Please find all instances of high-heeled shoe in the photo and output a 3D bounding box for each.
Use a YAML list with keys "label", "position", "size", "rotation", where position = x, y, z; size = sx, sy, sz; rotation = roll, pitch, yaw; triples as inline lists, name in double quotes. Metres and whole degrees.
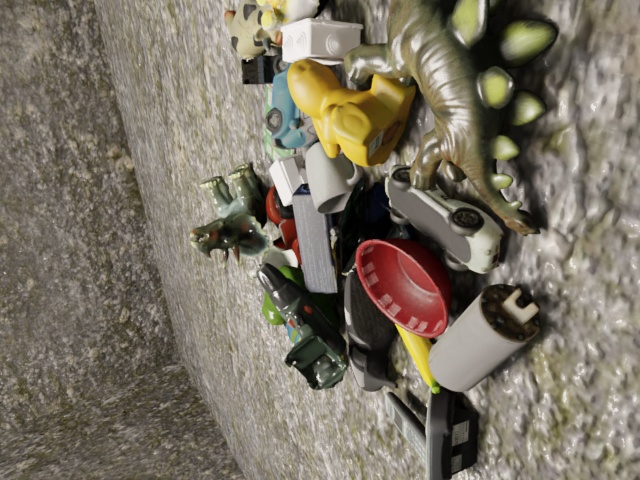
- label: "high-heeled shoe"
  position: [0.073, 0.163, 0.957]
  size: [0.145, 0.086, 0.248]
  rotation: [6, 116, 65]

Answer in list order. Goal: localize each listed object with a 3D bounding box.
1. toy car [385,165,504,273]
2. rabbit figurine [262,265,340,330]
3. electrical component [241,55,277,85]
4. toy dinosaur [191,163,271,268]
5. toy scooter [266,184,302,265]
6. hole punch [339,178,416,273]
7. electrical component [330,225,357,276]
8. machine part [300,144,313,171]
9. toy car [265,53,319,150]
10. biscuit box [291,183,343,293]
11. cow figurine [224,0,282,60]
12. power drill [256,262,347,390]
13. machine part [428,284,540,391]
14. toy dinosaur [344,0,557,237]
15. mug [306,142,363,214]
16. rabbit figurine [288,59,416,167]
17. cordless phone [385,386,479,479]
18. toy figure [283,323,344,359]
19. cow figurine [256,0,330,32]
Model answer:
- label: "toy car"
  position: [0.151, -0.031, 0.691]
  size: [0.202, 0.056, 0.073]
  rotation: [46, 152, 44]
- label: "rabbit figurine"
  position: [-0.019, 0.130, 1.122]
  size: [0.170, 0.121, 0.159]
  rotation: [38, 136, 21]
- label: "electrical component"
  position: [-0.078, -0.296, 0.936]
  size: [0.119, 0.075, 0.047]
  rotation: [16, 113, 47]
- label: "toy dinosaur"
  position: [-0.174, -0.065, 1.208]
  size: [0.405, 0.131, 0.192]
  rotation: [-75, -34, -76]
- label: "toy scooter"
  position: [-0.068, -0.031, 1.115]
  size: [0.135, 0.075, 0.183]
  rotation: [-1, 111, 65]
- label: "hole punch"
  position: [0.083, -0.017, 0.825]
  size: [0.142, 0.092, 0.116]
  rotation: [109, 161, -57]
- label: "electrical component"
  position: [0.058, 0.018, 0.926]
  size: [0.102, 0.045, 0.078]
  rotation: [69, 157, 4]
- label: "machine part"
  position: [-0.021, -0.171, 0.961]
  size: [0.084, 0.039, 0.138]
  rotation: [-11, 99, 69]
- label: "toy car"
  position: [-0.017, -0.220, 0.851]
  size: [0.103, 0.109, 0.161]
  rotation: [13, 101, 27]
- label: "biscuit box"
  position: [-0.002, -0.003, 0.988]
  size: [0.063, 0.059, 0.202]
  rotation: [0, 115, 16]
- label: "cow figurine"
  position: [-0.097, -0.366, 0.919]
  size: [0.195, 0.085, 0.127]
  rotation: [-8, 95, 62]
- label: "power drill"
  position: [-0.032, 0.157, 0.956]
  size: [0.231, 0.086, 0.207]
  rotation: [49, -179, -21]
- label: "machine part"
  position: [0.201, 0.127, 0.677]
  size: [0.079, 0.079, 0.243]
  rotation: [58, 153, 24]
- label: "toy dinosaur"
  position: [0.125, -0.213, 0.565]
  size: [0.471, 0.105, 0.198]
  rotation: [61, 147, 0]
- label: "mug"
  position: [0.021, -0.112, 0.872]
  size: [0.109, 0.081, 0.107]
  rotation: [-44, 62, 53]
- label: "rabbit figurine"
  position: [0.033, -0.184, 0.740]
  size: [0.173, 0.122, 0.162]
  rotation: [36, 173, 13]
- label: "cordless phone"
  position: [0.161, 0.280, 0.865]
  size: [0.184, 0.089, 0.146]
  rotation: [39, 141, 55]
- label: "toy figure"
  position: [-0.014, 0.222, 1.180]
  size: [0.180, 0.082, 0.089]
  rotation: [37, 151, 42]
- label: "cow figurine"
  position: [-0.009, -0.358, 0.755]
  size: [0.167, 0.098, 0.068]
  rotation: [-24, 80, 46]
